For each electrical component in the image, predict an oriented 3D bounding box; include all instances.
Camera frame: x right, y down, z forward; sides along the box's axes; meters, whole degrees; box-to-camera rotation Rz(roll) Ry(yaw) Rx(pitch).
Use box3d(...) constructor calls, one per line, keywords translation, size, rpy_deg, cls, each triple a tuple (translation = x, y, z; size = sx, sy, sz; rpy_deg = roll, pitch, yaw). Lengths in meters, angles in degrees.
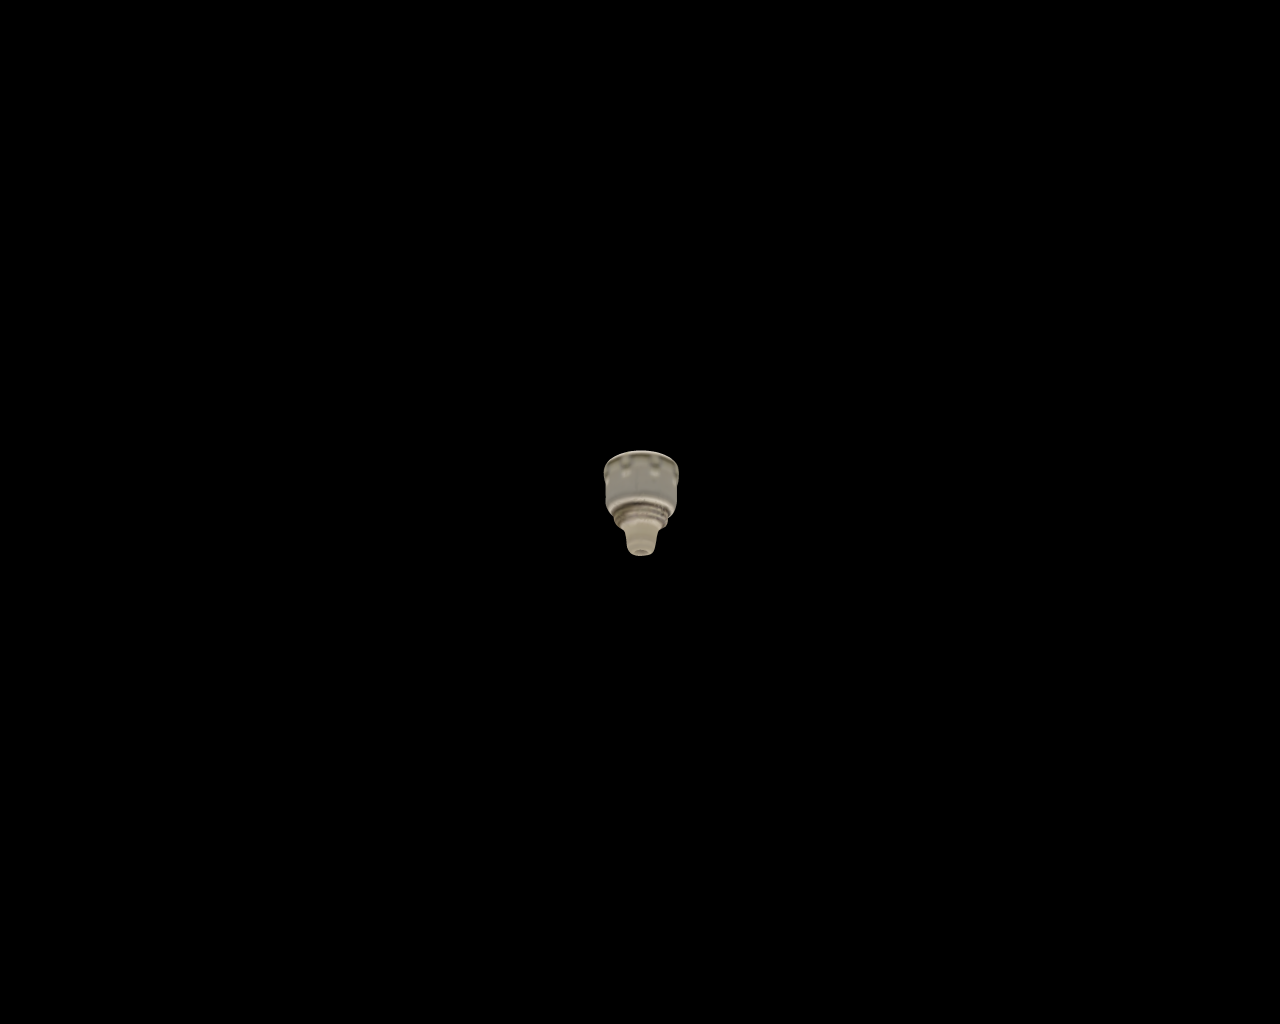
box3d(translation=(0.001, -0.003, 0.650), size=(0.048, 0.062, 0.048), rpy_deg=(0, -24, 0), cls="electrical component")
